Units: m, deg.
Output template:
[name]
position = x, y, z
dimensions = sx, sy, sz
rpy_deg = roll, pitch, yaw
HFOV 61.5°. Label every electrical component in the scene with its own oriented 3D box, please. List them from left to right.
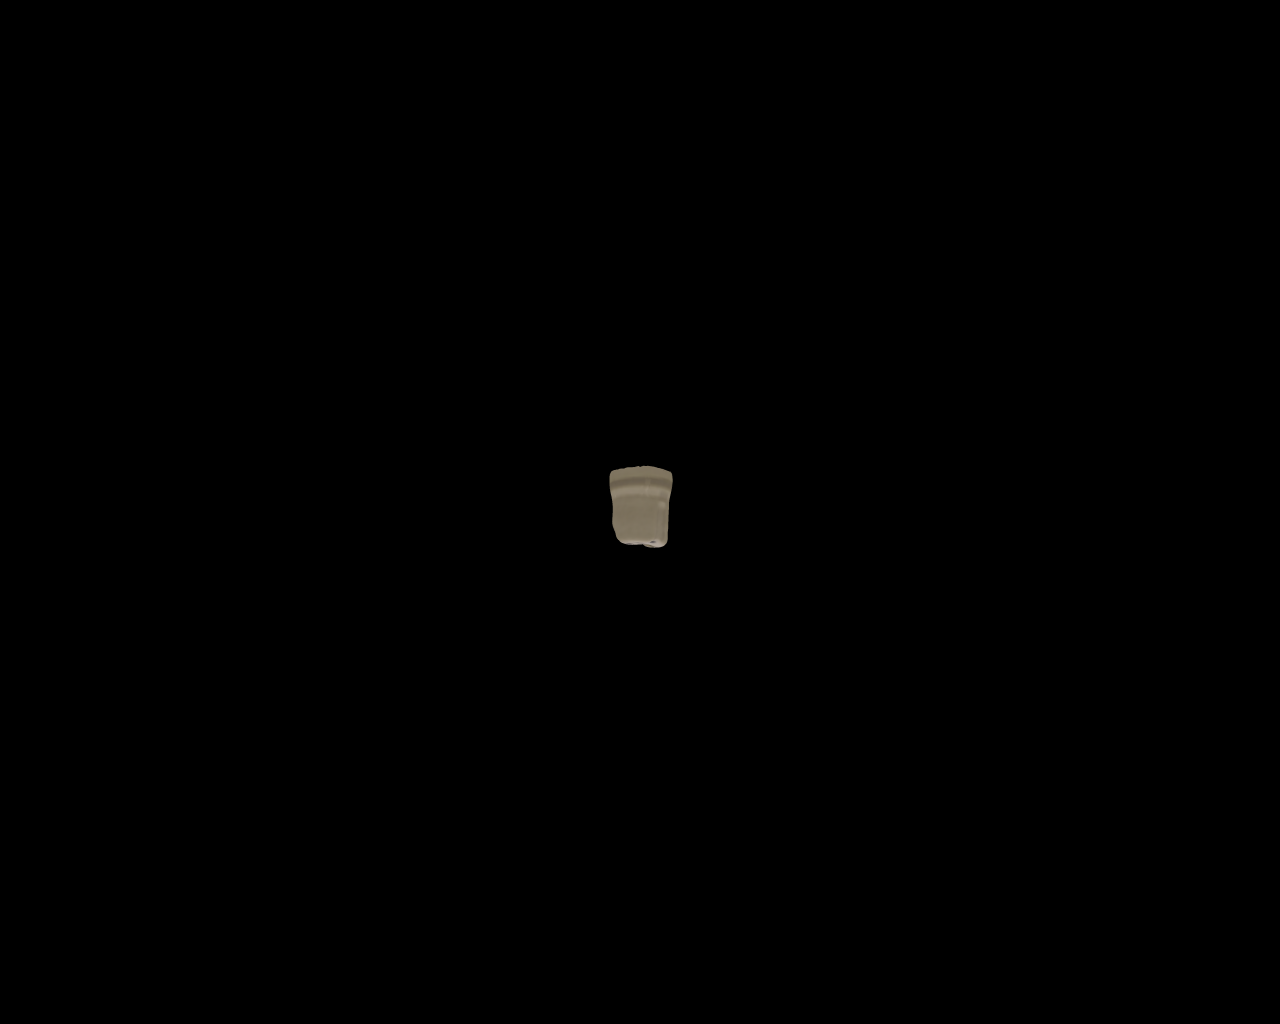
[electrical component]
position = 0.001, -0.003, 0.650
dimensions = 0.040, 0.046, 0.040
rpy_deg = 0, -11, 0
